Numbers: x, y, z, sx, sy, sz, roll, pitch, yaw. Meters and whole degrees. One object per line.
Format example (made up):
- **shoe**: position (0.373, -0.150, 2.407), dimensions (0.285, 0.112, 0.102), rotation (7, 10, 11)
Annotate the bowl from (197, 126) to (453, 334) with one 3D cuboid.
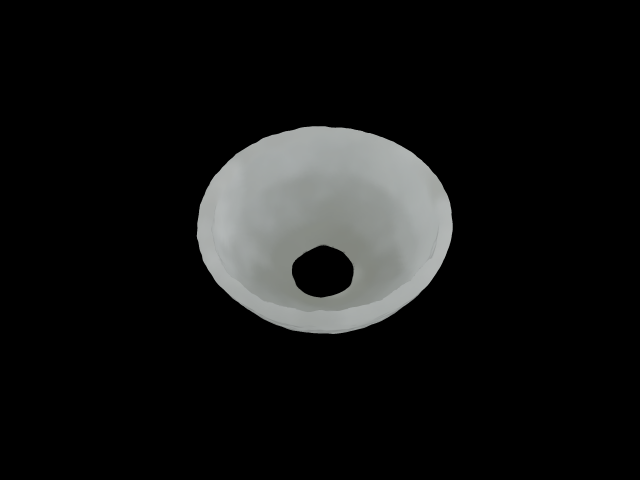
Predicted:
- **bowl**: position (0.004, 0.001, 0.400), dimensions (0.167, 0.075, 0.167), rotation (0, 52, 0)
